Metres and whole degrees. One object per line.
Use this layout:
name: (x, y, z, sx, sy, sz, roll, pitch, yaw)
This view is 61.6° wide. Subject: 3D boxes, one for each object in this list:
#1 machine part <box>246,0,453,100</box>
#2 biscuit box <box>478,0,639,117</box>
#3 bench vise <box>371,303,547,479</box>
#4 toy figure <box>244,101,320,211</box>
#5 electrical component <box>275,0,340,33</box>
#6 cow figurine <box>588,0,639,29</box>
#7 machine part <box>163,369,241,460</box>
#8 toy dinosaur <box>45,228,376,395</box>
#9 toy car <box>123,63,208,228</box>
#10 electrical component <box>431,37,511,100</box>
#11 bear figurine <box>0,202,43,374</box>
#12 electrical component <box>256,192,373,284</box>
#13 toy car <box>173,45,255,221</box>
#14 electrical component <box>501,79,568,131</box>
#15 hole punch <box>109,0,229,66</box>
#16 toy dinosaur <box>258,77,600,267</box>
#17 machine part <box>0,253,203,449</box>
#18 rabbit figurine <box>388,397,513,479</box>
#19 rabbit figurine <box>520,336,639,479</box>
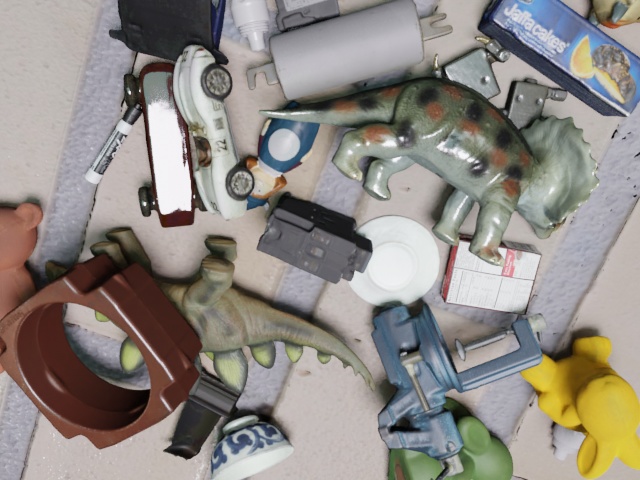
machine part: (0.031, -0.222, 0.627, 0.243, 0.079, 0.079, -14, 104, 7)
biscuit box: (0.286, -0.221, 0.625, 0.203, 0.063, 0.059, 31, 103, -7)
bench vise: (0.176, 0.167, 0.675, 0.241, 0.128, 0.224, -24, 61, 10)
toy figure: (-0.060, -0.099, 0.673, 0.064, 0.058, 0.154, 41, 106, 20)
electrical component: (0.000, -0.291, 0.625, 0.119, 0.048, 0.074, -10, 105, 6)
cow figurine: (0.323, -0.320, 0.588, 0.127, 0.085, 0.195, -43, 102, 5)
machine part: (-0.172, 0.258, 0.779, 0.084, 0.039, 0.138, 29, 102, -12)
toy dinosaur: (-0.151, 0.098, 0.707, 0.472, 0.105, 0.198, 10, 113, 9)
toy car: (-0.190, -0.116, 0.674, 0.089, 0.053, 0.202, -8, 107, -17)
electrical component: (0.177, -0.196, 0.644, 0.102, 0.045, 0.078, -20, 102, 7)
bear figurine: (-0.418, 0.051, 0.688, 0.120, 0.132, 0.195, 10, 112, 13)
electrical component: (-0.001, -0.002, 0.665, 0.134, 0.115, 0.058, 22, 109, -4)
toy car: (-0.126, -0.121, 0.626, 0.056, 0.074, 0.201, -22, 112, -28)
electrical component: (0.252, -0.166, 0.661, 0.094, 0.021, 0.063, 9, 105, 0)
hole punch: (-0.168, -0.275, 0.625, 0.142, 0.092, 0.115, 10, 135, -4)
toy dinosaur: (0.148, -0.108, 0.613, 0.405, 0.131, 0.192, 32, 91, -9)
machine part: (-0.260, 0.132, 0.642, 0.201, 0.087, 0.201, -31, 100, 24)
rabbit figurine: (0.189, 0.306, 0.758, 0.170, 0.121, 0.159, -6, 98, -15)
rabbit figurine: (0.333, 0.206, 0.662, 0.122, 0.173, 0.162, -11, 79, 4)
